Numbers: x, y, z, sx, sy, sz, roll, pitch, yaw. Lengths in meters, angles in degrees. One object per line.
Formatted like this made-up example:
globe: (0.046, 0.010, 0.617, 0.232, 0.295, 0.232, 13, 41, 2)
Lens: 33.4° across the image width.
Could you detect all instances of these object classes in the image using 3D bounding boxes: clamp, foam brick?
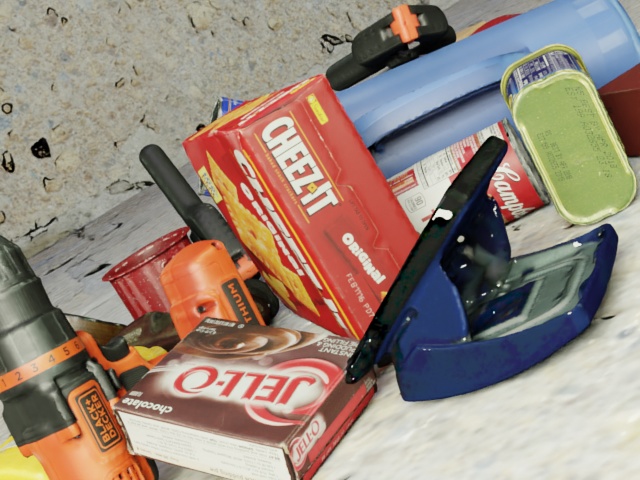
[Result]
clamp: (0.072, -0.164, 0.875, 0.120, 0.039, 0.171, -27, 4, -9)
clamp: (-0.109, -0.011, 1.023, 0.036, 0.164, 0.210, -35, 22, -11)
foam brick: (0.230, -0.091, 0.721, 0.051, 0.053, 0.078, -32, 12, -11)

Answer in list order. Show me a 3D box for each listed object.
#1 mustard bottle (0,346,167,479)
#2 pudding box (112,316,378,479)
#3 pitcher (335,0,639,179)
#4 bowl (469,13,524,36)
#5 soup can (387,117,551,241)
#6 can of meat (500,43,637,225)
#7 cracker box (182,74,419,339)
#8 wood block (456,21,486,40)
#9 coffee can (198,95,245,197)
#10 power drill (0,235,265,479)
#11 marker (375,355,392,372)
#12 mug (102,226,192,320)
mustard bottle: (-0.158, 0.127, 0.732, 0.096, 0.058, 0.191, -22, 14, 32)
pudding box: (-0.038, 0.085, 0.570, 0.114, 0.039, 0.089, 4, 30, 32)
pitcher: (0.131, -0.104, 0.838, 0.243, 0.145, 0.149, -26, 31, 6)
bowl: (0.177, -0.170, 1.053, 0.162, 0.055, 0.162, -37, 28, 23)
soup can: (0.102, -0.034, 0.756, 0.102, 0.068, 0.068, -27, 11, 15)
can of meat: (0.159, -0.067, 0.680, 0.057, 0.102, 0.084, -26, 14, 15)
cracker box: (-0.011, -0.018, 0.724, 0.072, 0.164, 0.214, -34, 11, -11)
wood block: (0.123, -0.157, 1.194, 0.091, 0.090, 0.205, -19, 15, 44)
coffee can: (-0.045, -0.082, 1.078, 0.140, 0.103, 0.103, 11, 4, -12)
power drill: (-0.115, 0.062, 0.639, 0.057, 0.184, 0.187, -23, 4, 36)
marker: (0.003, 0.085, 0.613, 0.121, 0.020, 0.020, -31, 11, -6)
mug: (-0.134, 0.044, 0.971, 0.093, 0.081, 0.117, -36, 13, -29)
